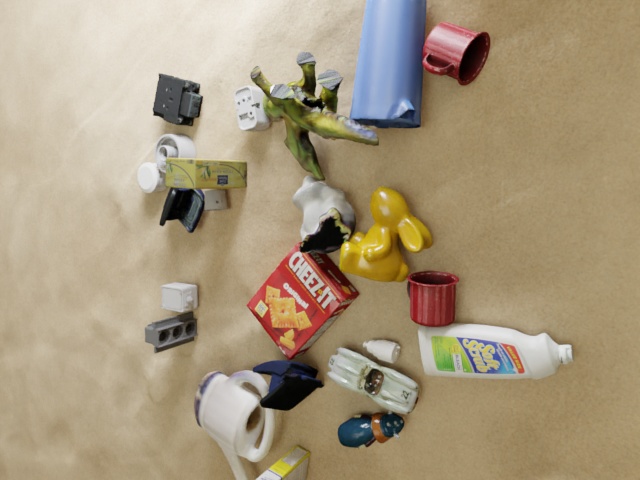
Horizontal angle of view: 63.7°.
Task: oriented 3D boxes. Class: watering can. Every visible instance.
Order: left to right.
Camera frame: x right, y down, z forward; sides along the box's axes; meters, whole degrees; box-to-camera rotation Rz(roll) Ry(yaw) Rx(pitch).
[{"bbox_3d":[-0.210,0.463,1.241,0.226,0.104,0.344,20,105,32],"label":"watering can"}]

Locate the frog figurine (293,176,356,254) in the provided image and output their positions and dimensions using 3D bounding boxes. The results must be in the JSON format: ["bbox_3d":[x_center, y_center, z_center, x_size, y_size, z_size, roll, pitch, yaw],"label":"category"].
[{"bbox_3d":[0.003,-0.054,1.078,0.163,0.122,0.134,-109,34,-51],"label":"frog figurine"}]

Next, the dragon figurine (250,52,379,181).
[{"bbox_3d":[-0.016,-0.220,1.024,0.417,0.123,0.237,50,164,34],"label":"dragon figurine"}]
